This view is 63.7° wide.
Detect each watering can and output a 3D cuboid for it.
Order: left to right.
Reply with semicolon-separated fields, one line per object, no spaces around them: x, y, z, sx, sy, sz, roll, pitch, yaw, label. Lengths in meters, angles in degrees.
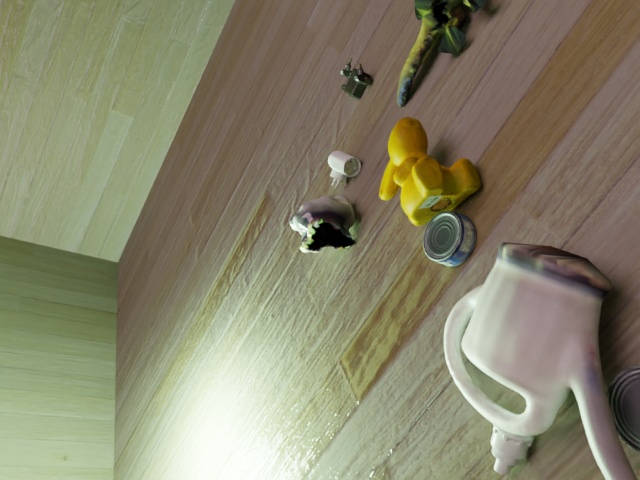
0.261;0.124;0.585;0.224;0.103;0.350;-69;23;5;watering can

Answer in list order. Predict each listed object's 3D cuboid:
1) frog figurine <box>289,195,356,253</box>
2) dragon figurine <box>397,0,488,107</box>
0.003;-0.056;1.108;0.137;0.120;0.163;-24;36;10;frog figurine
0.238;-0.479;0.996;0.401;0.122;0.249;119;170;-47;dragon figurine
